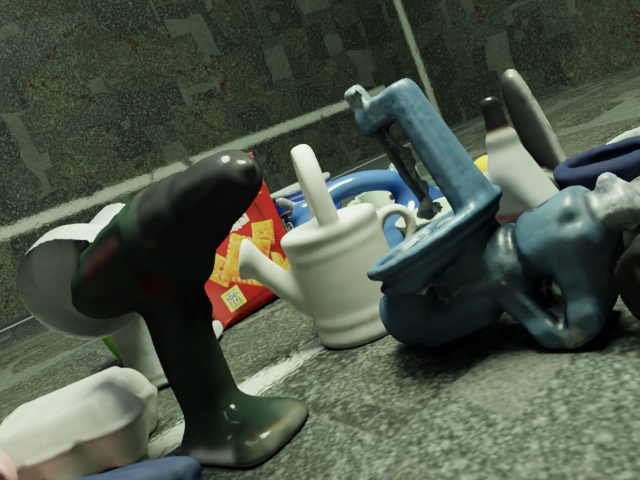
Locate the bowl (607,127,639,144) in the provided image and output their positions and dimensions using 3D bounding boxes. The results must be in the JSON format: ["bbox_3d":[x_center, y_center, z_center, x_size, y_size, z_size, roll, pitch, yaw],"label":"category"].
[{"bbox_3d":[0.378,-0.084,0.567,0.167,0.075,0.167,-21,9,4],"label":"bowl"}]

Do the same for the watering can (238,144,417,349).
[{"bbox_3d":[0.005,0.002,0.564,0.173,0.194,0.100,-26,10,-22],"label":"watering can"}]

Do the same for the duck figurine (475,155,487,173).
[{"bbox_3d":[0.243,-0.076,0.794,0.078,0.086,0.104,-25,10,-17],"label":"duck figurine"}]

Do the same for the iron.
[{"bbox_3d":[0.071,-0.034,0.778,0.258,0.141,0.118,-24,10,-10],"label":"iron"}]

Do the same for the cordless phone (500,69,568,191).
[{"bbox_3d":[0.259,-0.114,0.666,0.094,0.185,0.148,-18,10,21],"label":"cordless phone"}]

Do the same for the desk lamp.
[{"bbox_3d":[-0.221,0.067,0.658,0.118,0.214,0.203,-21,10,8],"label":"desk lamp"}]

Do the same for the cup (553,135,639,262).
[{"bbox_3d":[0.266,-0.034,0.475,0.117,0.095,0.092,-14,13,42],"label":"cup"}]

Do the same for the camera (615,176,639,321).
[{"bbox_3d":[0.240,-0.006,0.360,0.137,0.101,0.143,-25,10,-18],"label":"camera"}]

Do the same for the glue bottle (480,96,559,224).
[{"bbox_3d":[0.165,-0.035,0.474,0.078,0.173,0.037,-11,14,48],"label":"glue bottle"}]

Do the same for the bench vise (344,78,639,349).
[{"bbox_3d":[0.113,-0.031,0.425,0.207,0.220,0.122,-18,10,24],"label":"bench vise"}]

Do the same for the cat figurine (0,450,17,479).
[{"bbox_3d":[-0.235,0.174,0.382,0.067,0.118,0.127,-29,12,-34],"label":"cat figurine"}]

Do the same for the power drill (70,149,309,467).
[{"bbox_3d":[-0.092,0.058,0.427,0.228,0.208,0.076,-15,12,38],"label":"power drill"}]

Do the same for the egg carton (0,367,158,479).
[{"bbox_3d":[-0.218,0.172,0.506,0.150,0.069,0.107,-23,10,-6],"label":"egg carton"}]

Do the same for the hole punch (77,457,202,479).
[{"bbox_3d":[-0.125,0.156,0.315,0.108,0.091,0.101,-20,10,13],"label":"hole punch"}]
